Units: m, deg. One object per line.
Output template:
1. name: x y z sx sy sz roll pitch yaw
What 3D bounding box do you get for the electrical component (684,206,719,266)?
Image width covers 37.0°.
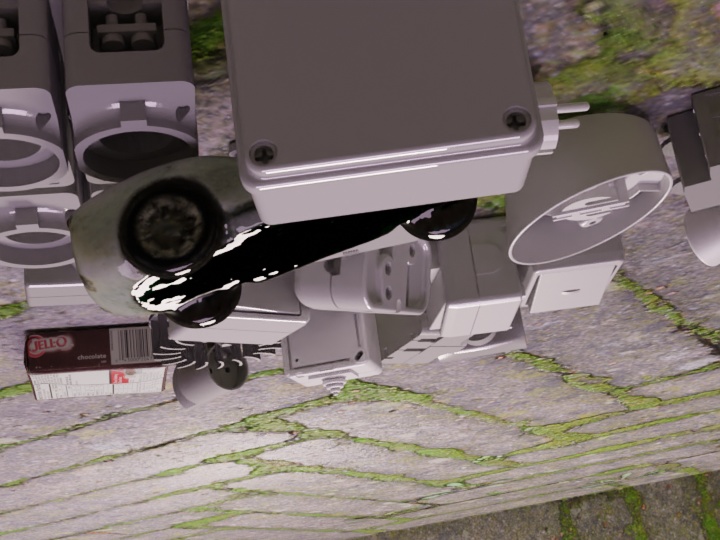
1. electrical component: 0.262 -0.032 0.749 0.045 0.045 0.055 10 154 -41

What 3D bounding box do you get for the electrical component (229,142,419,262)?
1. electrical component: -0.016 -0.042 0.605 0.100 0.048 0.099 -12 161 11

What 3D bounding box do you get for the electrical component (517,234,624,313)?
1. electrical component: 0.140 -0.013 0.731 0.062 0.061 0.096 -7 161 -2

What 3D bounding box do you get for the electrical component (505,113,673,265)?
1. electrical component: 0.130 -0.047 0.625 0.099 0.064 0.099 -7 161 -2

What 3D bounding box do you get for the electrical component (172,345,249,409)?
1. electrical component: -0.140 0.097 0.963 0.043 0.043 0.081 8 155 -39

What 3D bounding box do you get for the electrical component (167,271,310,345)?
1. electrical component: -0.075 0.011 0.715 0.096 0.061 0.061 6 157 -34

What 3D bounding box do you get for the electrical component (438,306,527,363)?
1. electrical component: 0.100 0.048 0.917 0.077 0.043 0.079 -11 161 8

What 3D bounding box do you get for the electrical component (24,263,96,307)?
1. electrical component: -0.155 -0.014 0.633 0.083 0.047 0.075 -2 160 -15

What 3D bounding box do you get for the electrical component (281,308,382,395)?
1. electrical component: -0.021 0.045 0.780 0.062 0.096 0.061 -11 163 11

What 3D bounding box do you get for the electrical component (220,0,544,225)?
1. electrical component: 0.006 -0.081 0.411 0.109 0.108 0.056 -8 164 0

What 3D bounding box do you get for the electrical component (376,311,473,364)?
1. electrical component: 0.052 0.041 0.868 0.056 0.050 0.089 2 159 -24

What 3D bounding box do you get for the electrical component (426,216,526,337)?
1. electrical component: 0.077 0.009 0.768 0.061 0.061 0.096 -7 161 -2

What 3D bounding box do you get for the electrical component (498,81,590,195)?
1. electrical component: 0.078 -0.076 0.547 0.076 0.047 0.083 -6 161 -6

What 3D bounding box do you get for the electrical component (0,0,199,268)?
1. electrical component: -0.130 -0.057 0.499 0.105 0.060 0.186 -4 161 -10

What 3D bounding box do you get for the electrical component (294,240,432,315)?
1. electrical component: 0.000 0.000 0.699 0.059 0.053 0.095 1 176 28
